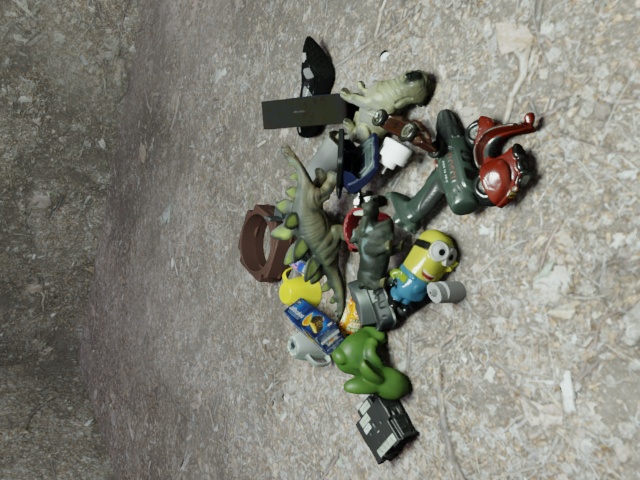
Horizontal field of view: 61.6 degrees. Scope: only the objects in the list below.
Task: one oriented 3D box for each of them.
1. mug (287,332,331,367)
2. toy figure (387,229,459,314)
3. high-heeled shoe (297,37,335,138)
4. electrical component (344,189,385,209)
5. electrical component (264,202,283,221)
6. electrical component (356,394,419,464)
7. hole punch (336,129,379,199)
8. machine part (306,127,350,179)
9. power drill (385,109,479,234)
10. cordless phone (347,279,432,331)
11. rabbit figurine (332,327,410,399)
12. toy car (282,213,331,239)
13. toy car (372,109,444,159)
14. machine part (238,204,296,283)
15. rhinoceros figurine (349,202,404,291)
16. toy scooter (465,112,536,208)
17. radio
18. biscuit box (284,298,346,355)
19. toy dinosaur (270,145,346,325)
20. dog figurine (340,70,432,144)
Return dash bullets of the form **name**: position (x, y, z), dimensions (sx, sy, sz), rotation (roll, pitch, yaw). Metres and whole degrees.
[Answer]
- **mug**: position (-0.025, 0.280, 1.381), dimensions (0.080, 0.107, 0.110), rotation (-56, 46, 36)
- **toy figure**: position (0.201, 0.060, 1.093), dimensions (0.089, 0.082, 0.180), rotation (46, 109, 36)
- **high-heeled shoe**: position (-0.031, -0.402, 1.439), dimensions (0.145, 0.086, 0.248), rotation (-25, 73, 50)
- **electrical component**: position (0.105, -0.096, 1.245), dimensions (0.078, 0.102, 0.045), rotation (-9, 88, 29)
- **electrical component**: position (-0.094, -0.075, 1.477), dimensions (0.075, 0.119, 0.047), rotation (26, 109, 53)
- **electrical component**: position (0.142, 0.409, 1.199), dimensions (0.114, 0.058, 0.134), rotation (-57, 47, 31)
- **hole punch**: position (0.079, -0.172, 1.190), dimensions (0.115, 0.092, 0.142), rotation (98, 173, -58)
- **machine part**: position (0.015, -0.194, 1.377), dimensions (0.243, 0.079, 0.079), rotation (-52, 50, 36)
- **power drill**: position (0.230, -0.125, 1.101), dimensions (0.207, 0.086, 0.232), rotation (-40, 49, 36)
- **cordless phone**: position (0.163, 0.107, 1.186), dimensions (0.184, 0.088, 0.147), rotation (-36, 58, 32)
- **rabbit figurine**: position (0.120, 0.280, 1.180), dimensions (0.170, 0.159, 0.121), rotation (36, 108, 30)
- **toy car**: position (-0.023, -0.036, 1.390), dimensions (0.161, 0.103, 0.109), rotation (60, 173, -33)
- **toy car**: position (0.177, -0.218, 1.077), dimensions (0.053, 0.089, 0.202), rotation (-57, 27, 10)
- **machine part**: position (-0.157, 0.009, 1.582), dimensions (0.201, 0.087, 0.201), rotation (39, 120, 45)
- **rhinoceros figurine**: position (0.115, 0.014, 1.139), dimensions (0.112, 0.073, 0.190), rotation (6, 100, 37)
- **toy scooter**: position (0.335, -0.155, 0.966), dimensions (0.135, 0.075, 0.184), rotation (-27, 63, 47)
- **radio**: position (-0.017, -0.315, 1.317), dimensions (0.230, 0.131, 0.073), rotation (3, 104, 27)
- **biscuit box**: position (-0.016, 0.207, 1.317), dimensions (0.059, 0.063, 0.203), rotation (59, 164, -24)
- **toy dinosaur**: position (-0.003, -0.004, 1.294), dimensions (0.105, 0.198, 0.470), rotation (14, 132, 63)
- **dog figurine**: position (0.158, -0.282, 1.193), dimensions (0.191, 0.121, 0.172), rotation (7, 129, 35)
